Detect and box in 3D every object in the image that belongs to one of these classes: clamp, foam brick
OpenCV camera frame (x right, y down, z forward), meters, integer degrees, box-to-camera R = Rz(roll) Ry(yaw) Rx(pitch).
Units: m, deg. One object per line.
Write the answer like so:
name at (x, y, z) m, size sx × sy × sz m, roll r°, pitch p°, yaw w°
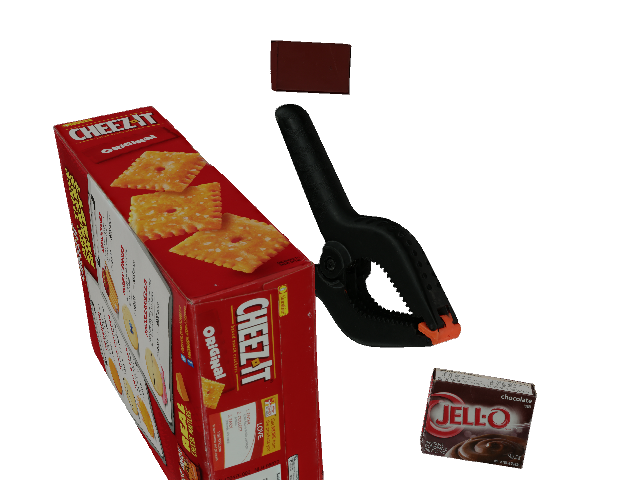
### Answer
clamp at (0.017, 0.004, 0.771) m, size 0.210 × 0.165 × 0.036 m, roll 29°, pitch 27°, yaw 36°
foam brick at (-0.011, -0.178, 1.096) m, size 0.078 × 0.051 × 0.053 m, roll 1°, pitch 11°, yaw -9°

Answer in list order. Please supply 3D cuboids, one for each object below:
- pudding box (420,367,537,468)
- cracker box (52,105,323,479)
pudding box at (0.170, 0.192, 1.155) m, size 0.113 × 0.090 × 0.039 m, roll 7°, pitch 21°, yaw 3°
cracker box at (-0.075, 0.040, 0.593) m, size 0.072 × 0.164 × 0.214 m, roll -16°, pitch 34°, yaw -22°
